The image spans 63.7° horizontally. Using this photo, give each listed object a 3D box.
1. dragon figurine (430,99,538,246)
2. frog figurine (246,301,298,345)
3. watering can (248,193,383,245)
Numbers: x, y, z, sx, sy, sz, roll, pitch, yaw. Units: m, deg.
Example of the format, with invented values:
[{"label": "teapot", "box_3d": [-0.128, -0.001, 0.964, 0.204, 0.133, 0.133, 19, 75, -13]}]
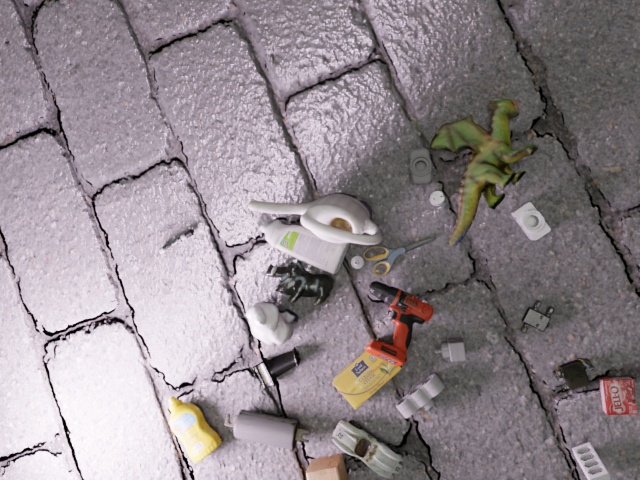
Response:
[{"label": "dragon figurine", "box_3d": [0.397, -0.206, 1.348, 0.245, 0.121, 0.410, 43, 89, 19]}, {"label": "frog figurine", "box_3d": [-0.141, 0.228, 1.390, 0.138, 0.159, 0.122, 42, 97, 9]}, {"label": "watering can", "box_3d": [0.004, -0.068, 1.350, 0.348, 0.227, 0.102, 18, 111, 11]}]
